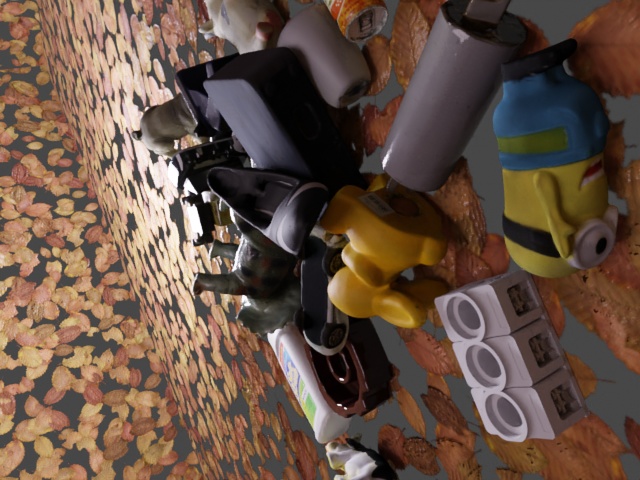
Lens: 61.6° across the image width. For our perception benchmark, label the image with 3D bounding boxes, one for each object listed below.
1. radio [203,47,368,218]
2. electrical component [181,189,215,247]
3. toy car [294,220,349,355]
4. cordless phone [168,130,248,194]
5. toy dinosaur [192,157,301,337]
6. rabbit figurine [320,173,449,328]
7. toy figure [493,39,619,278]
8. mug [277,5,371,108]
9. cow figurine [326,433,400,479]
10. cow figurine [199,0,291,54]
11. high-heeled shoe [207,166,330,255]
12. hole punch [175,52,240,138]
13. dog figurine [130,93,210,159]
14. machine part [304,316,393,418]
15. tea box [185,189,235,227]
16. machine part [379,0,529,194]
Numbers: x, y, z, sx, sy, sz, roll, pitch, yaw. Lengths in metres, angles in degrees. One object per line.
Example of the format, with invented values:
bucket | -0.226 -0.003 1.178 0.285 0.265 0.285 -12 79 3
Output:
radio | -0.038 -0.127 0.689 0.131 0.073 0.229 13 144 54
electrical component | -0.225 -0.040 0.980 0.078 0.045 0.102 15 119 55
toy car | 0.005 0.067 0.735 0.074 0.056 0.201 26 125 41
cordless phone | -0.203 -0.186 0.955 0.089 0.146 0.184 27 129 46
toy dinosaur | -0.092 0.008 0.885 0.131 0.192 0.404 -76 4 -53
rabbit figurine | 0.074 0.029 0.630 0.162 0.122 0.173 39 127 15
toy figure | 0.182 -0.058 0.426 0.089 0.082 0.180 -159 50 -71
mug | 0.005 -0.206 0.651 0.107 0.081 0.109 53 144 15
cow figurine | 0.065 0.366 0.878 0.167 0.098 0.068 -155 45 -77
cow figurine | -0.110 -0.317 0.790 0.195 0.085 0.127 55 145 21
high-heeled shoe | -0.073 -0.053 0.628 0.086 0.145 0.249 -64 7 0
hole punch | -0.149 -0.238 0.861 0.092 0.142 0.115 -12 110 36
dog figurine | -0.274 -0.244 1.032 0.121 0.172 0.190 59 158 2
machine part | 0.041 0.187 0.838 0.180 0.056 0.179 35 134 48
tea box | -0.187 -0.078 1.041 0.170 0.098 0.068 16 119 58
machine part | 0.117 -0.128 0.501 0.079 0.079 0.243 55 146 28
